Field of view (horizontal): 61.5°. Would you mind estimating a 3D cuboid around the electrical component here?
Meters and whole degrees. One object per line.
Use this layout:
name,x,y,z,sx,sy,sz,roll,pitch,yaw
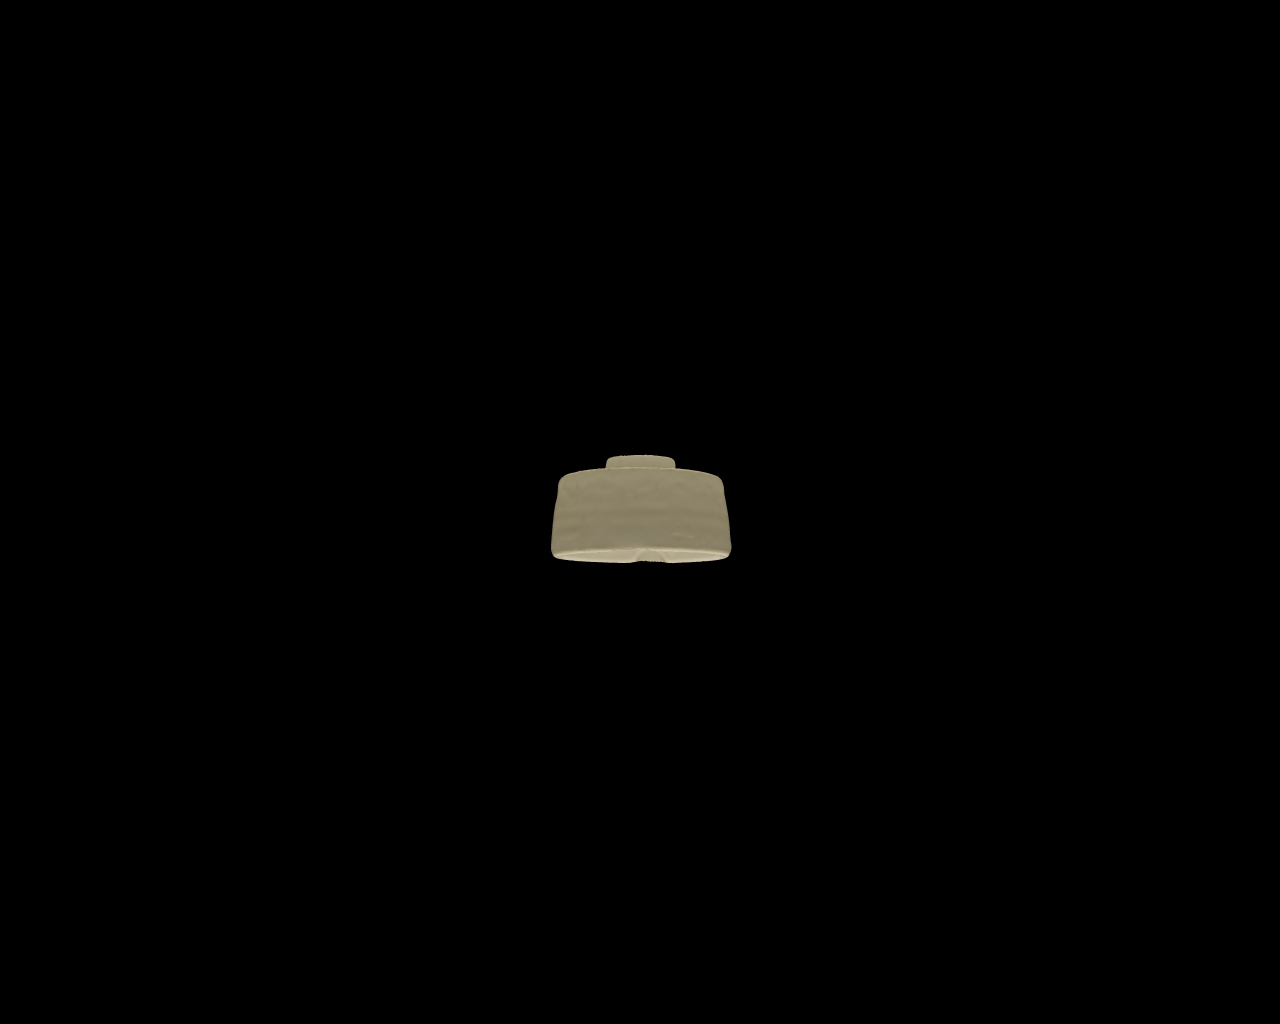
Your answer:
electrical component,0.001,-0.003,0.650,0.108,0.060,0.108,0,-7,0
